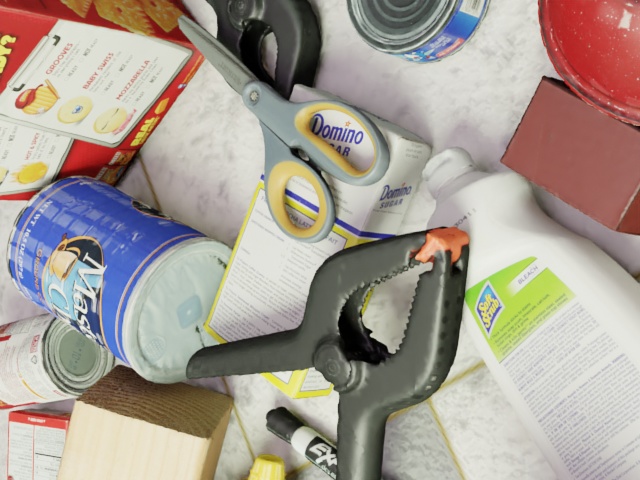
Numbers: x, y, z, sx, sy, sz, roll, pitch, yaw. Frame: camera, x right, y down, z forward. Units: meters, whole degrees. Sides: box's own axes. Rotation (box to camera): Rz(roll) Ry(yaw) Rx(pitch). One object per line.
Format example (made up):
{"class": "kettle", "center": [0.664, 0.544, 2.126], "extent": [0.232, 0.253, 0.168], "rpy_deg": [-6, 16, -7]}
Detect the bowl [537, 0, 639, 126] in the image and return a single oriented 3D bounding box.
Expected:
{"class": "bowl", "center": [0.174, -0.134, 0.496], "extent": [0.162, 0.055, 0.162], "rpy_deg": [-10, 68, 25]}

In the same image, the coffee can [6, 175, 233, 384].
{"class": "coffee can", "center": [-0.135, 0.024, 0.740], "extent": [0.140, 0.102, 0.103], "rpy_deg": [25, 104, 37]}

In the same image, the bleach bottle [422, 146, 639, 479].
{"class": "bleach bottle", "center": [0.133, 0.047, 0.551], "extent": [0.103, 0.067, 0.251], "rpy_deg": [-45, 60, 27]}

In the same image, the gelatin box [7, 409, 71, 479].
{"class": "gelatin box", "center": [-0.214, 0.181, 0.845], "extent": [0.073, 0.030, 0.089], "rpy_deg": [-1, 88, 37]}

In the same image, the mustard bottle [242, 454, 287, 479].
{"class": "mustard bottle", "center": [-0.048, 0.233, 0.689], "extent": [0.096, 0.058, 0.192], "rpy_deg": [18, 100, 56]}

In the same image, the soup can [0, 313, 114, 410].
{"class": "soup can", "center": [-0.218, 0.093, 0.827], "extent": [0.102, 0.068, 0.068], "rpy_deg": [-14, 80, 37]}

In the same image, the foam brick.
{"class": "foam brick", "center": [0.144, -0.043, 0.549], "extent": [0.078, 0.052, 0.051], "rpy_deg": [37, 110, 33]}

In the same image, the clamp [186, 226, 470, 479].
{"class": "clamp", "center": [0.021, 0.078, 0.599], "extent": [0.164, 0.036, 0.210], "rpy_deg": [53, 125, 15]}

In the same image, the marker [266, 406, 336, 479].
{"class": "marker", "center": [0.009, 0.140, 0.673], "extent": [0.121, 0.020, 0.020], "rpy_deg": [30, 107, 36]}

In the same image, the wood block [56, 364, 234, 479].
{"class": "wood block", "center": [-0.132, 0.202, 0.721], "extent": [0.090, 0.090, 0.206], "rpy_deg": [16, 100, 4]}

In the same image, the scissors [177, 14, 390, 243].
{"class": "scissors", "center": [-0.040, -0.068, 0.667], "extent": [0.202, 0.016, 0.096], "rpy_deg": [30, 104, 36]}

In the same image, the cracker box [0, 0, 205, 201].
{"class": "cracker box", "center": [-0.201, -0.106, 0.726], "extent": [0.164, 0.213, 0.072], "rpy_deg": [-49, 63, 27]}

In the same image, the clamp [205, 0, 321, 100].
{"class": "clamp", "center": [-0.036, -0.163, 0.709], "extent": [0.120, 0.039, 0.171], "rpy_deg": [-35, 74, 38]}

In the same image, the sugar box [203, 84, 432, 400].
{"class": "sugar box", "center": [-0.004, 0.001, 0.673], "extent": [0.093, 0.048, 0.176], "rpy_deg": [32, 105, 35]}

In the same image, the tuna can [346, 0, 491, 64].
{"class": "tuna can", "center": [0.057, -0.150, 0.635], "extent": [0.086, 0.033, 0.086], "rpy_deg": [-2, 87, 39]}
